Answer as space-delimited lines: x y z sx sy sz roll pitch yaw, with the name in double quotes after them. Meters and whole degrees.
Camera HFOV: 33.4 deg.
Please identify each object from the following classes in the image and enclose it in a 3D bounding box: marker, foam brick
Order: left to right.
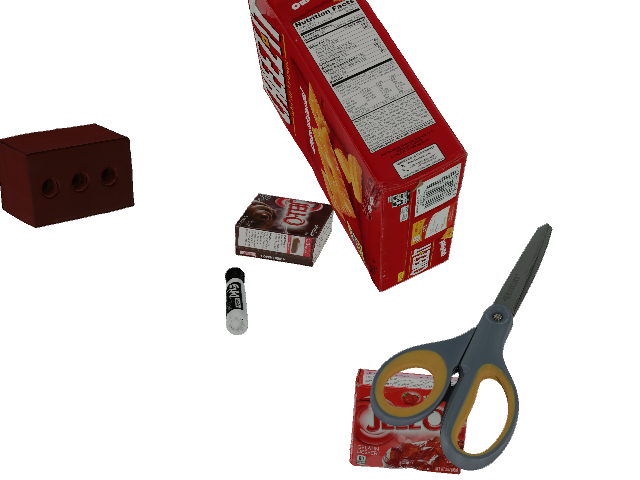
-0.177 -0.047 0.743 0.078 0.053 0.051 -16 27 -34 "foam brick"
-0.076 0.052 0.962 0.020 0.020 0.121 0 19 -5 "marker"

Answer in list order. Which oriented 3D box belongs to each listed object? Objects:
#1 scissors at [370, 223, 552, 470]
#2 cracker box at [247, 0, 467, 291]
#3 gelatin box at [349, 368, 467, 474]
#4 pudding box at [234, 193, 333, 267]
0.090 0.054 0.666 0.096 0.016 0.201 8 46 10 "scissors"
0.022 -0.090 0.793 0.072 0.214 0.164 -26 -24 -10 "cracker box"
0.070 0.143 0.840 0.089 0.073 0.030 5 20 3 "gelatin box"
-0.038 -0.013 1.171 0.090 0.039 0.113 8 24 8 "pudding box"
